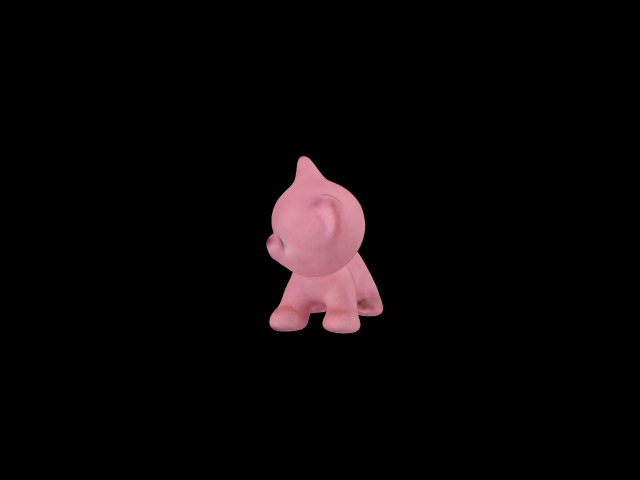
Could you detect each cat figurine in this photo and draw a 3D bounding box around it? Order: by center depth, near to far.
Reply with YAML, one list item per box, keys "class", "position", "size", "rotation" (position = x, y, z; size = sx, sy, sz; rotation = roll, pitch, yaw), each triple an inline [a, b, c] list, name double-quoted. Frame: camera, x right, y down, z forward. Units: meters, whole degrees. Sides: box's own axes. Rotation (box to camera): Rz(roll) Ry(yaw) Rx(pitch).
- class: "cat figurine"
  position: [0.004, 0.001, 0.400]
  size: [0.067, 0.118, 0.128]
  rotation: [1, 4, 16]
